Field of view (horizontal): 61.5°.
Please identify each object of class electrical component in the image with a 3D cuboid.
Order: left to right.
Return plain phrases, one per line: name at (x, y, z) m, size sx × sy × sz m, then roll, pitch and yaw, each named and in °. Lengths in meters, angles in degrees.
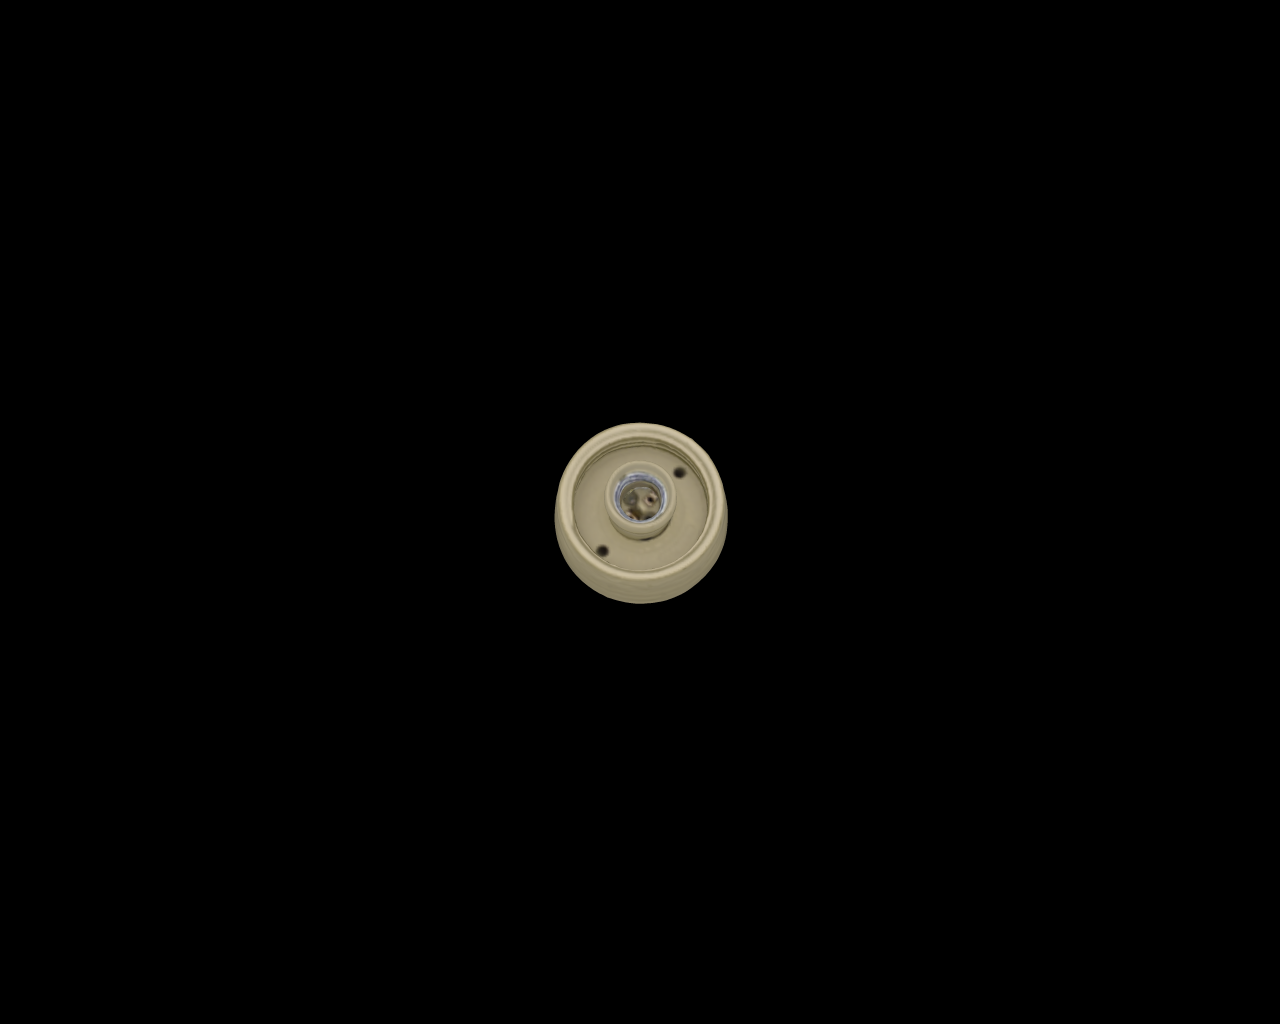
electrical component at (0.001, -0.003, 0.650) m, size 0.108 × 0.108 × 0.060 m, roll 0°, pitch -16°, yaw 0°
